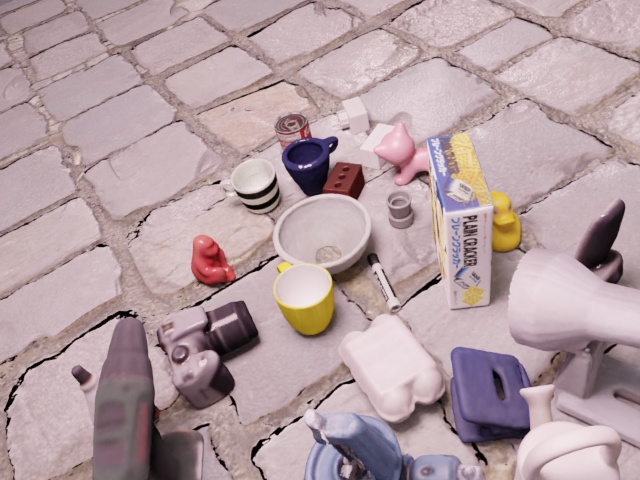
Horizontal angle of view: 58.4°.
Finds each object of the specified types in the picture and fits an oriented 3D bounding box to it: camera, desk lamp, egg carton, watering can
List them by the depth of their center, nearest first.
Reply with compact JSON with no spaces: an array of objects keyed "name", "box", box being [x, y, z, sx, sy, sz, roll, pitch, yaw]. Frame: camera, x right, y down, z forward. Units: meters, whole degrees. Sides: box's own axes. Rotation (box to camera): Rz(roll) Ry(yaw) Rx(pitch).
[{"name":"watering can","box":[0.254,0.238,0.604,0.101,0.194,0.172,-28,47,-11]},{"name":"desk lamp","box":[0.329,0.120,0.681,0.202,0.214,0.118,22,57,30]},{"name":"egg carton","box":[0.098,0.174,0.790,0.107,0.069,0.150,-29,48,-12]},{"name":"camera","box":[-0.162,0.151,0.857,0.137,0.101,0.142,-25,47,-8]}]

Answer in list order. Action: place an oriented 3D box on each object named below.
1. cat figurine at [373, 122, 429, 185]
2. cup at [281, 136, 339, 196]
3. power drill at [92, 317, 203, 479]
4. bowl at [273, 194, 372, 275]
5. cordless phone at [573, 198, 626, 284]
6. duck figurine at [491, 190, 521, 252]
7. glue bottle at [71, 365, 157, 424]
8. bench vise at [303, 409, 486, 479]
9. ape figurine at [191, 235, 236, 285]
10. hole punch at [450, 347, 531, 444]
[{"name":"cat figurine","box":[0.165,-0.162,1.049,0.127,0.118,0.067,-2,48,13]},{"name":"cup","box":[-0.009,-0.140,1.089,0.118,0.095,0.091,-34,49,-16]},{"name":"power drill","box":[-0.216,0.241,0.713,0.075,0.209,0.229,-12,46,4]},{"name":"bowl","box":[0.009,0.003,0.967,0.167,0.075,0.167,-7,47,8]},{"name":"cordless phone","box":[0.348,0.036,0.773,0.093,0.185,0.148,31,62,35]},{"name":"duck figurine","box":[0.286,-0.044,0.931,0.077,0.086,0.104,-17,46,-2]},{"name":"glue bottle","box":[-0.288,0.217,0.778,0.078,0.173,0.037,-33,48,-15]},{"name":"bench vise","box":[0.069,0.237,0.636,0.207,0.220,0.121,-14,46,2]},{"name":"ape figurine","box":[-0.191,0.029,0.983,0.076,0.092,0.078,-3,48,12]},{"name":"hole punch","box":[0.218,0.192,0.728,0.101,0.091,0.108,-8,47,8]}]
